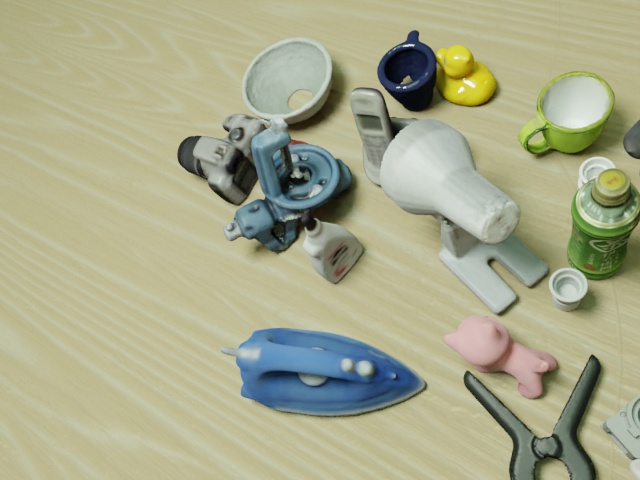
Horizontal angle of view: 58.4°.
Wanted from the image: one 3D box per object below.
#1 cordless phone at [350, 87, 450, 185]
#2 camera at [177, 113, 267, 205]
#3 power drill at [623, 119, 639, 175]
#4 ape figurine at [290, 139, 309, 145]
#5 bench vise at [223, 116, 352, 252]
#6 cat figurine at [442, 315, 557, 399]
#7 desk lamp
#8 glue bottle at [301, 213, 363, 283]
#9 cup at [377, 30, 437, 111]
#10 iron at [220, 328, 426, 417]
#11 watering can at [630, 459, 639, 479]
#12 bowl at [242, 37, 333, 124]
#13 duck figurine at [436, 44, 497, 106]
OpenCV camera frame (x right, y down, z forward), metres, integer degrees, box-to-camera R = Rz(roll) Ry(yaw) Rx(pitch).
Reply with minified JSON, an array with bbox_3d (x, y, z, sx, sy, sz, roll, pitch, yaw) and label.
[{"bbox_3d":[0.120,-0.148,0.821,0.147,0.185,0.094,7,71,23],"label":"cordless phone"},{"bbox_3d":[-0.173,-0.154,0.982,0.136,0.101,0.143,21,77,27],"label":"camera"},{"bbox_3d":[0.448,-0.128,0.675,0.229,0.209,0.075,-37,61,3],"label":"power drill"},{"bbox_3d":[-0.047,-0.136,0.932,0.076,0.092,0.077,-37,61,3],"label":"ape figurine"},{"bbox_3d":[-0.058,-0.073,0.837,0.121,0.220,0.207,33,83,29],"label":"bench vise"},{"bbox_3d":[0.221,0.135,0.703,0.127,0.118,0.067,23,78,27],"label":"cat figurine"},{"bbox_3d":[0.187,-0.033,0.731,0.118,0.214,0.202,-42,60,0],"label":"desk lamp"},{"bbox_3d":[0.007,0.003,0.807,0.037,0.173,0.078,34,83,29],"label":"glue bottle"},{"bbox_3d":[0.147,-0.261,0.910,0.091,0.095,0.118,4,70,22],"label":"cup"},{"bbox_3d":[0.001,0.168,0.759,0.257,0.142,0.118,0,69,21],"label":"iron"},{"bbox_3d":[0.313,0.308,0.552,0.100,0.194,0.173,-17,64,14],"label":"watering can"},{"bbox_3d":[-0.047,-0.263,0.995,0.167,0.075,0.167,-8,66,18],"label":"bowl"},{"bbox_3d":[0.222,-0.262,0.887,0.104,0.086,0.077,37,85,29],"label":"duck figurine"}]
